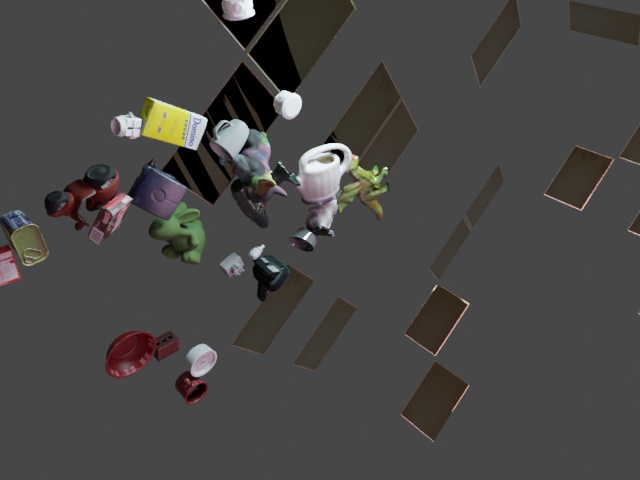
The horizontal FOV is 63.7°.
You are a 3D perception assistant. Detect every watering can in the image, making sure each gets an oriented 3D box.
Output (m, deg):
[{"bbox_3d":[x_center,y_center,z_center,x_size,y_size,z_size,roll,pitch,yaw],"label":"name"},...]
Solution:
[{"bbox_3d":[-0.037,-0.214,1.789,0.350,0.106,0.219,-24,135,-22],"label":"watering can"}]

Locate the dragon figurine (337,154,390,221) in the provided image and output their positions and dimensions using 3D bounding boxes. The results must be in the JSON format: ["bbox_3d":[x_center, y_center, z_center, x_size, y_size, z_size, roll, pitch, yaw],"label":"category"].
[{"bbox_3d":[0.158,-0.187,2.086,0.244,0.124,0.400,-23,133,-17],"label":"dragon figurine"}]

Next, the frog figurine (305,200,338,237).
[{"bbox_3d":[0.006,-0.098,1.954,0.136,0.122,0.162,24,60,-48],"label":"frog figurine"}]
